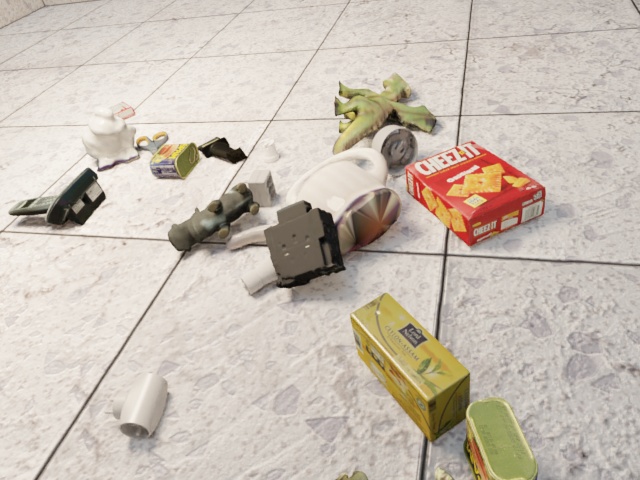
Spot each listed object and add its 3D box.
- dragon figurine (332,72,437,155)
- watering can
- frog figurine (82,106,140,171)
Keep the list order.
[{"bbox_3d":[0.158,-0.297,1.230,0.243,0.119,0.421,2,41,5],"label":"dragon figurine"},{"bbox_3d":[0.003,-0.049,0.970,0.350,0.102,0.228,-39,45,-11],"label":"watering can"},{"bbox_3d":[-0.549,-0.276,1.330,0.137,0.156,0.126,-8,37,5],"label":"frog figurine"}]
